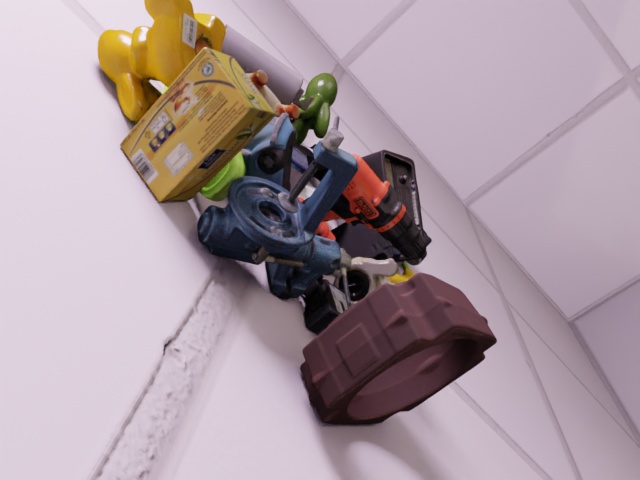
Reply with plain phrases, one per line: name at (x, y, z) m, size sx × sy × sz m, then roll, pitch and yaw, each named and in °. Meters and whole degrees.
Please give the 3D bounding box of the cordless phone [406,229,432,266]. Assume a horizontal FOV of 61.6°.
cordless phone at (0.173, 0.012, 1.233) m, size 0.146 × 0.089 × 0.184 m, roll 52°, pitch 32°, yaw 0°

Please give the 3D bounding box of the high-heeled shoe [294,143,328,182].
high-heeled shoe at (-0.040, -0.180, 1.074) m, size 0.248 × 0.086 × 0.145 m, roll 38°, pitch 29°, yaw -58°

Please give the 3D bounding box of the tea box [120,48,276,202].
tea box at (-0.150, -0.134, 0.653) m, size 0.098 × 0.169 × 0.068 m, roll 55°, pitch 20°, yaw 8°

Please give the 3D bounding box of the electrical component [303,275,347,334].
electrical component at (0.019, 0.112, 0.753) m, size 0.074 × 0.048 × 0.119 m, roll 32°, pitch 27°, yaw -39°

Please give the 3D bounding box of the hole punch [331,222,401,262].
hole punch at (0.089, 0.017, 0.980) m, size 0.092 × 0.116 × 0.142 m, roll 43°, pitch 20°, yaw -42°

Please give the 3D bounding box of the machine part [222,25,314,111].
machine part at (-0.119, -0.310, 0.981) m, size 0.243 × 0.079 × 0.079 m, roll 30°, pitch 27°, yaw -24°

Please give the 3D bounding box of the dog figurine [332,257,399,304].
dog figurine at (0.092, 0.090, 0.905) m, size 0.172 × 0.121 × 0.190 m, roll 50°, pitch 4°, yaw 3°

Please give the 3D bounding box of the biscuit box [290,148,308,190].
biscuit box at (-0.113, -0.159, 0.904) m, size 0.202 × 0.059 × 0.063 m, roll 32°, pitch 27°, yaw -27°

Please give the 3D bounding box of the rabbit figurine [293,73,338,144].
rabbit figurine at (-0.034, -0.288, 1.159) m, size 0.121 × 0.170 × 0.159 m, roll 36°, pitch 24°, yaw -32°

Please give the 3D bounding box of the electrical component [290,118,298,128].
electrical component at (-0.082, -0.218, 1.065) m, size 0.045 × 0.078 × 0.102 m, roll 35°, pitch 22°, yaw -16°

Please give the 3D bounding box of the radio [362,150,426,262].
radio at (0.153, -0.065, 1.135) m, size 0.131 × 0.073 × 0.229 m, roll 3°, pitch 80°, yaw -47°

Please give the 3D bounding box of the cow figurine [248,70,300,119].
cow figurine at (-0.142, -0.249, 0.935) m, size 0.194 × 0.127 × 0.085 m, roll 35°, pitch 64°, yaw -46°

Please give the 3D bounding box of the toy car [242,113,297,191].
toy car at (-0.096, -0.115, 0.815) m, size 0.103 × 0.161 × 0.109 m, roll 13°, pitch 38°, yaw 4°

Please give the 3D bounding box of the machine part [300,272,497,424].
machine part at (0.092, 0.135, 0.646) m, size 0.201 × 0.201 × 0.087 m, roll 25°, pitch 30°, yaw -49°

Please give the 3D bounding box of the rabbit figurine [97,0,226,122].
rabbit figurine at (-0.227, -0.241, 0.734) m, size 0.122 × 0.173 × 0.162 m, roll -24°, pitch 119°, yaw -67°

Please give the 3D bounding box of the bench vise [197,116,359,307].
bench vise at (-0.022, -0.029, 0.668) m, size 0.223 × 0.240 × 0.129 m, roll 24°, pitch 33°, yaw -20°
